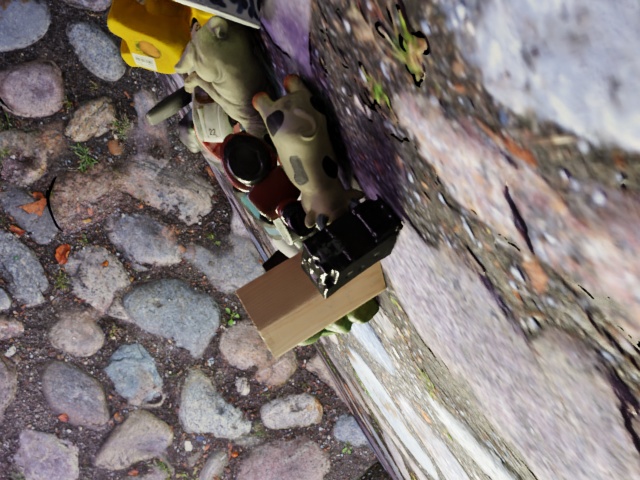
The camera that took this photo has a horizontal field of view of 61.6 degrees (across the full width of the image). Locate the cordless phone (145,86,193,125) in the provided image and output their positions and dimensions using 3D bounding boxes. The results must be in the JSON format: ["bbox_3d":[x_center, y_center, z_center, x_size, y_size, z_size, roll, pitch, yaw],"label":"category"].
[{"bbox_3d":[-0.296,-0.294,1.198,0.089,0.184,0.146,54,169,4],"label":"cordless phone"}]

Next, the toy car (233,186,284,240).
[{"bbox_3d":[-0.101,-0.082,1.091,0.162,0.103,0.109,44,171,28],"label":"toy car"}]

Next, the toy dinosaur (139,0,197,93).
[{"bbox_3d":[-0.287,-0.433,0.990,0.199,0.105,0.470,48,162,58],"label":"toy dinosaur"}]

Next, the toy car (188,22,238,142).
[{"bbox_3d":[-0.190,-0.269,0.928,0.056,0.074,0.201,-40,-51,-59],"label":"toy car"}]

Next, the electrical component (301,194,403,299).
[{"bbox_3d":[0.037,0.014,0.674,0.058,0.115,0.134,55,168,15],"label":"electrical component"}]

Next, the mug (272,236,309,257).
[{"bbox_3d":[-0.044,0.006,1.151,0.107,0.081,0.109,42,170,32],"label":"mug"}]

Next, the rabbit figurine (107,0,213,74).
[{"bbox_3d":[-0.219,-0.350,0.817,0.162,0.173,0.121,10,156,10],"label":"rabbit figurine"}]

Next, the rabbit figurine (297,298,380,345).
[{"bbox_3d":[0.005,0.133,1.015,0.121,0.170,0.159,58,169,8],"label":"rabbit figurine"}]

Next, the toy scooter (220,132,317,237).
[{"bbox_3d":[-0.079,-0.083,0.803,0.183,0.075,0.135,49,179,-14],"label":"toy scooter"}]

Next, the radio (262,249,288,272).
[{"bbox_3d":[-0.027,0.123,1.261,0.229,0.073,0.131,45,-179,-42],"label":"radio"}]

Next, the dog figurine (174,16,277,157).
[{"bbox_3d":[-0.099,-0.213,0.780,0.190,0.121,0.172,46,176,0],"label":"dog figurine"}]

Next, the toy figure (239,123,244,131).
[{"bbox_3d":[-0.120,-0.212,0.928,0.058,0.064,0.154,-109,-2,-46],"label":"toy figure"}]

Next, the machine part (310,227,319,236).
[{"bbox_3d":[-0.002,-0.003,1.042,0.139,0.039,0.084,50,174,36],"label":"machine part"}]

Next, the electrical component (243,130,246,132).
[{"bbox_3d":[-0.087,-0.137,0.927,0.119,0.075,0.048,55,-142,-45],"label":"electrical component"}]

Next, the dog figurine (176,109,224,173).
[{"bbox_3d":[-0.193,-0.183,1.176,0.219,0.108,0.191,48,-173,7],"label":"dog figurine"}]

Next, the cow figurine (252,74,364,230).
[{"bbox_3d":[-0.008,-0.097,0.687,0.127,0.085,0.194,57,171,46],"label":"cow figurine"}]
